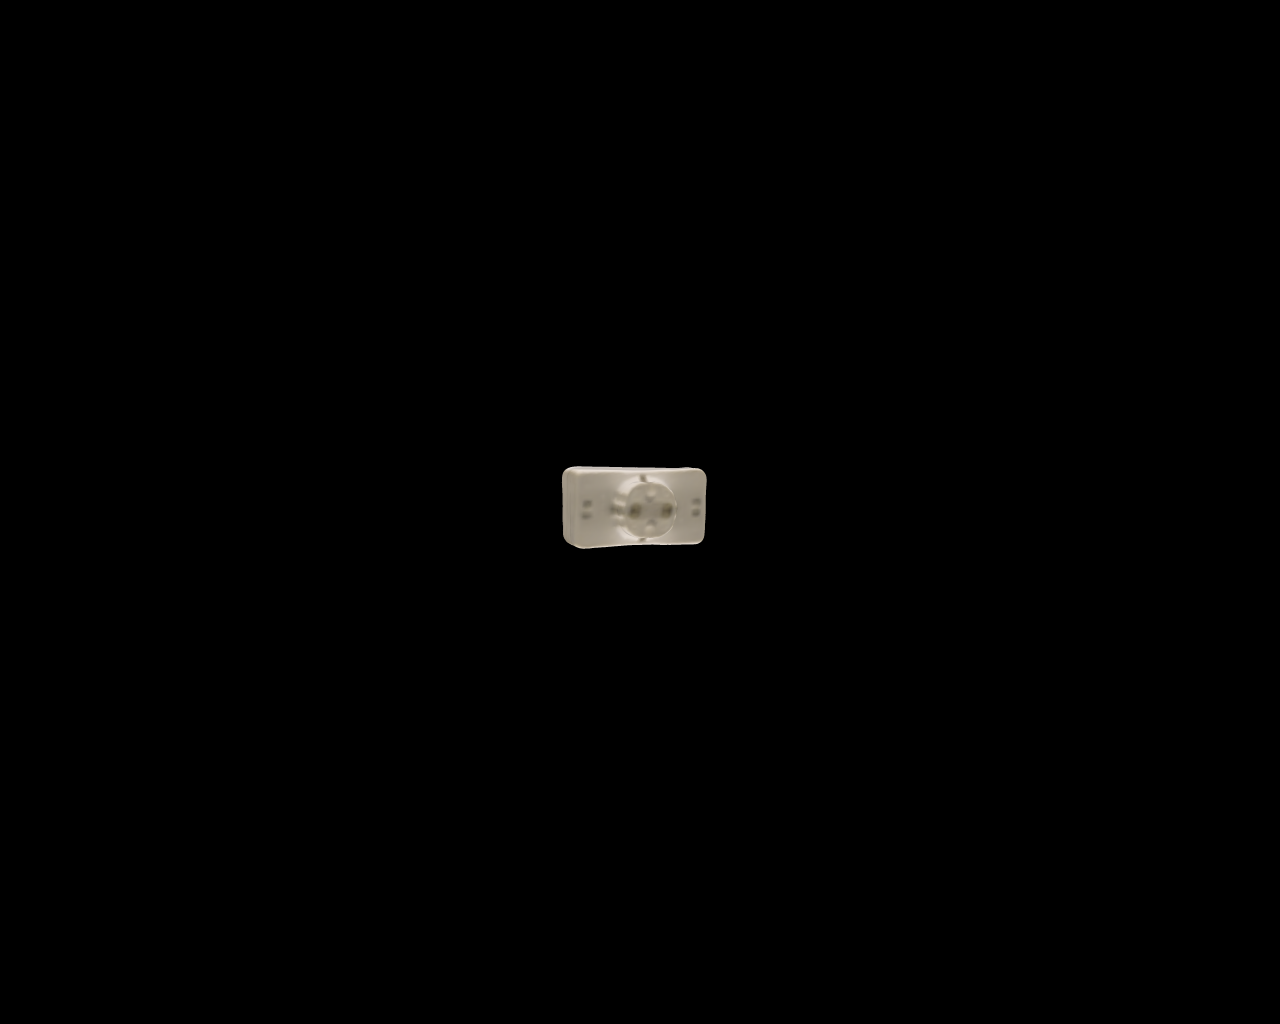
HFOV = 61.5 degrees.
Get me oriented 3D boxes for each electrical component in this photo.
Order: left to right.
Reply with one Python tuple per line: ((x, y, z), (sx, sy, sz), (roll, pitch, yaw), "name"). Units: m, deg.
((0.001, -0.003, 0.650), (0.083, 0.047, 0.076), (-1, 4, -15), "electrical component")
